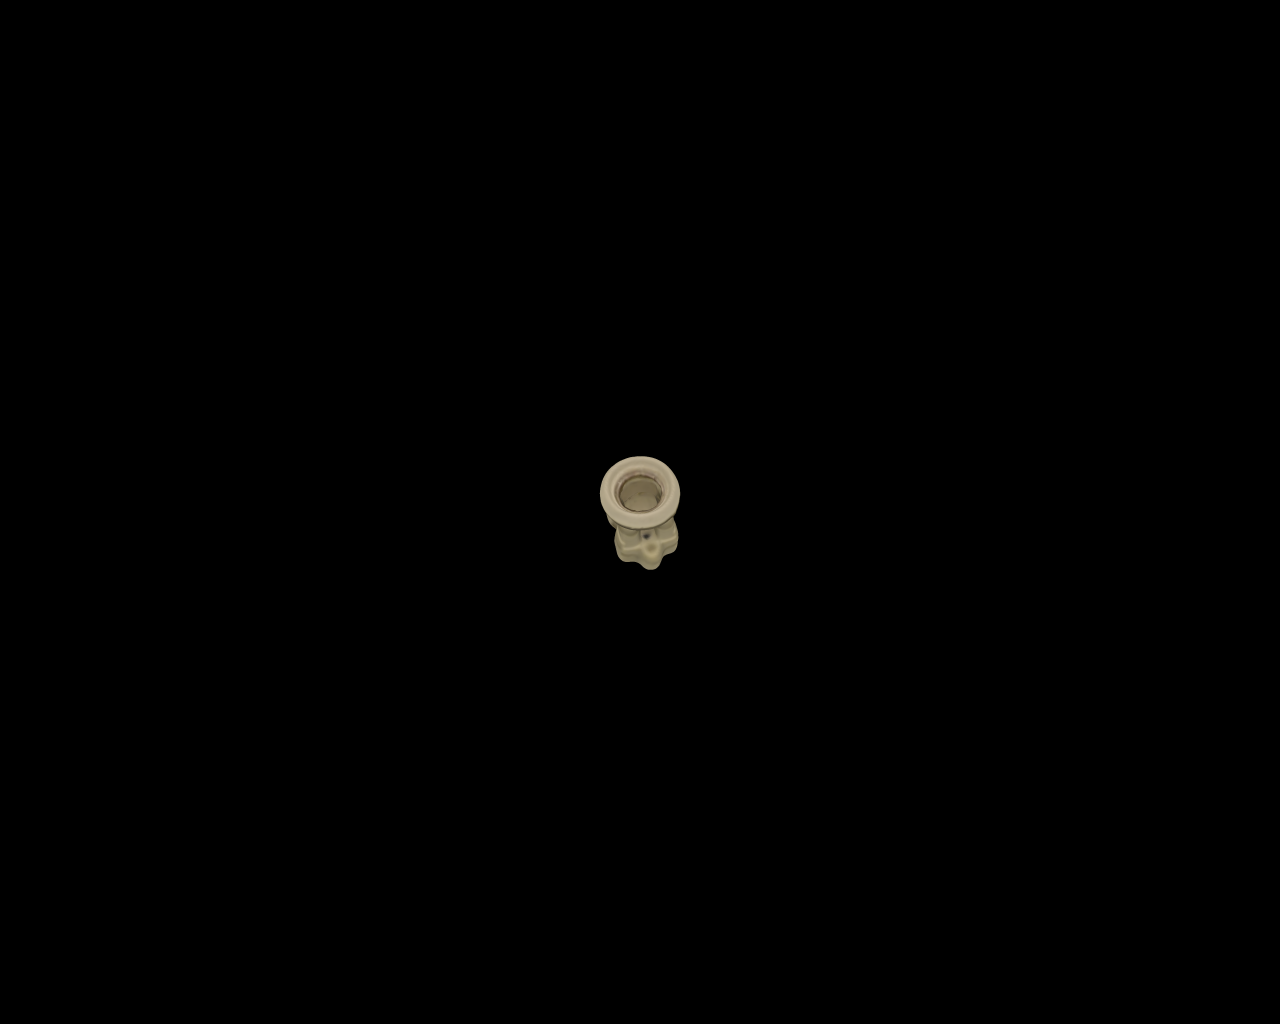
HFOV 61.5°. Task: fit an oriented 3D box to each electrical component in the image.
[{"bbox_3d":[0.001,-0.003,0.650,0.048,0.066,0.055,-13,-28,-7],"label":"electrical component"}]
